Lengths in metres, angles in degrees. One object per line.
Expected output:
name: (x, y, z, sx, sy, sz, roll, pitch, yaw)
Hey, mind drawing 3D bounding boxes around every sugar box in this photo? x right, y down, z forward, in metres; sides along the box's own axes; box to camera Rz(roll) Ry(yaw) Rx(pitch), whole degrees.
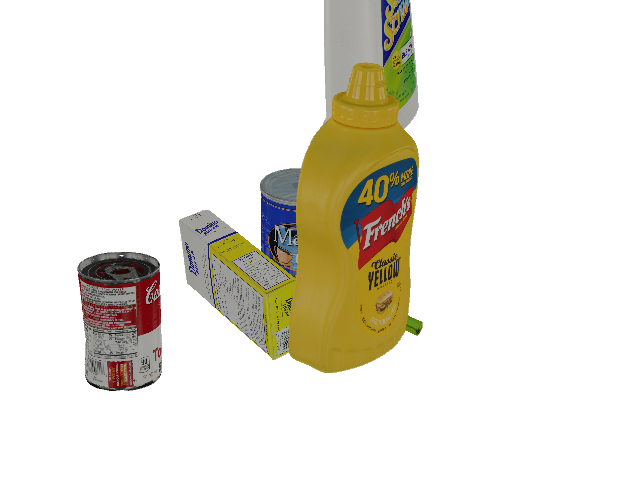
sugar box: (-0.088, 0.044, 1.158, 0.048, 0.093, 0.176, -23, 40, -26)

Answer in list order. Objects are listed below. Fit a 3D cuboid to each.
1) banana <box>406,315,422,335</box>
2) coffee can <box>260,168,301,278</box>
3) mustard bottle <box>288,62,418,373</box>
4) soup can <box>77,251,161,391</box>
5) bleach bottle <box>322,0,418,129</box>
banana: (0.050, 0.005, 0.928, 0.069, 0.197, 0.037, 7, -42, -5)
coffee can: (-0.025, -0.008, 1.355, 0.103, 0.140, 0.103, 1, 27, -1)
mustard bottle: (0.024, -0.017, 0.678, 0.058, 0.192, 0.096, 21, 30, 36)
soup can: (-0.169, 0.069, 0.907, 0.068, 0.102, 0.068, 1, 19, -1)
bleach bottle: (0.037, -0.211, 0.896, 0.068, 0.251, 0.102, 11, 35, 26)
